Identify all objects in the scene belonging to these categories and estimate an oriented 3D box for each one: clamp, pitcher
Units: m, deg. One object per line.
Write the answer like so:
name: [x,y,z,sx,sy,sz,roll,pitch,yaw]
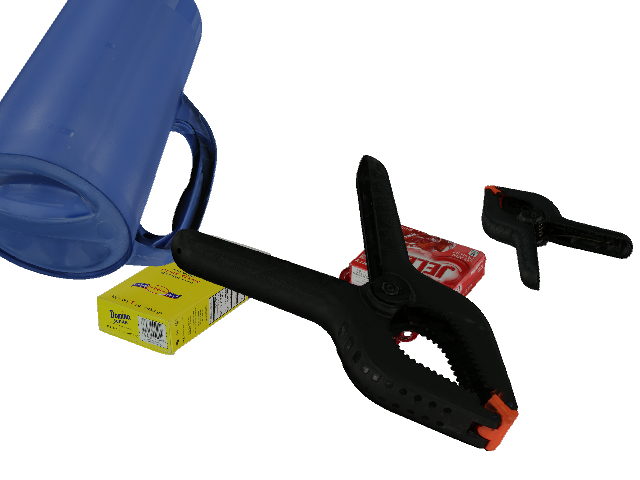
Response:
clamp: [0.024,0.039,0.611,0.164,0.210,0.036,-18,-35,-32]
pitcher: [-0.162,-0.096,0.812,0.145,0.242,0.149,-5,-42,24]
clamp: [0.225,-0.012,1.066,0.120,0.039,0.171,-8,33,-15]

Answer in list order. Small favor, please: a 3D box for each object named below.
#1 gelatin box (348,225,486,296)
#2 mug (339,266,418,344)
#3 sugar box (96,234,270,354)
gelatin box: [0.079,0.025,0.871,0.089,0.030,0.073,20,40,28]
mug: [0.076,0.088,1.325,0.117,0.081,0.093,22,31,33]
sugar box: [-0.136,0.050,1.096,0.093,0.048,0.175,16,32,26]
